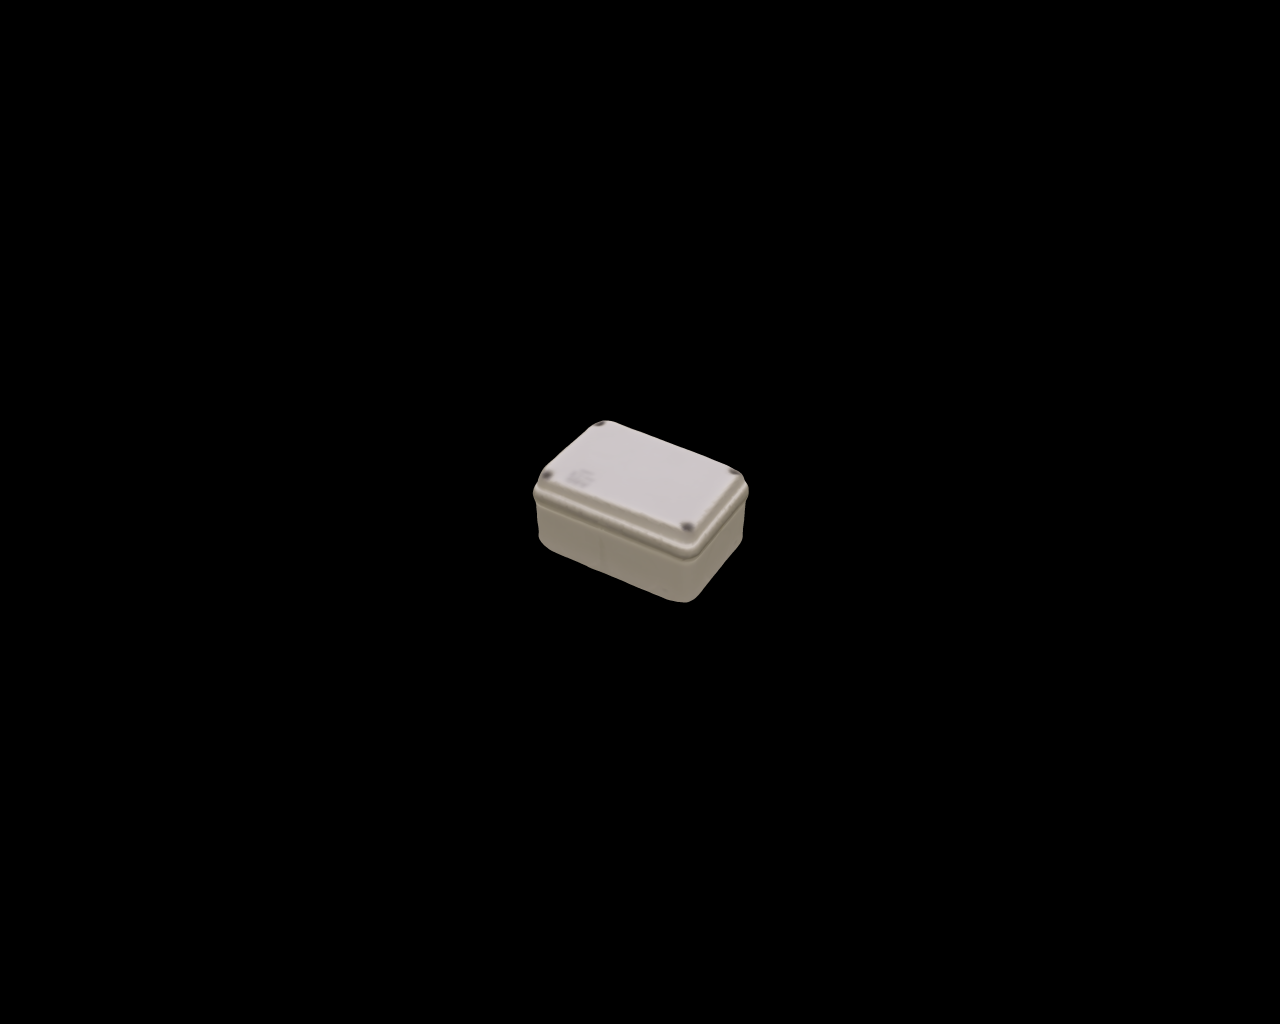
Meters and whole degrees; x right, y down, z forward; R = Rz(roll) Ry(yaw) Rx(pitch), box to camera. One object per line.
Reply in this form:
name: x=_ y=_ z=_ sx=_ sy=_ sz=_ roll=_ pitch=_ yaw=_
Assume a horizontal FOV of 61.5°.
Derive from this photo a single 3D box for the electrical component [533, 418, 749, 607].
electrical component: x=0.001 y=-0.003 z=0.650 sx=0.113 sy=0.057 sz=0.078 roll=22 pitch=45 yaw=23
